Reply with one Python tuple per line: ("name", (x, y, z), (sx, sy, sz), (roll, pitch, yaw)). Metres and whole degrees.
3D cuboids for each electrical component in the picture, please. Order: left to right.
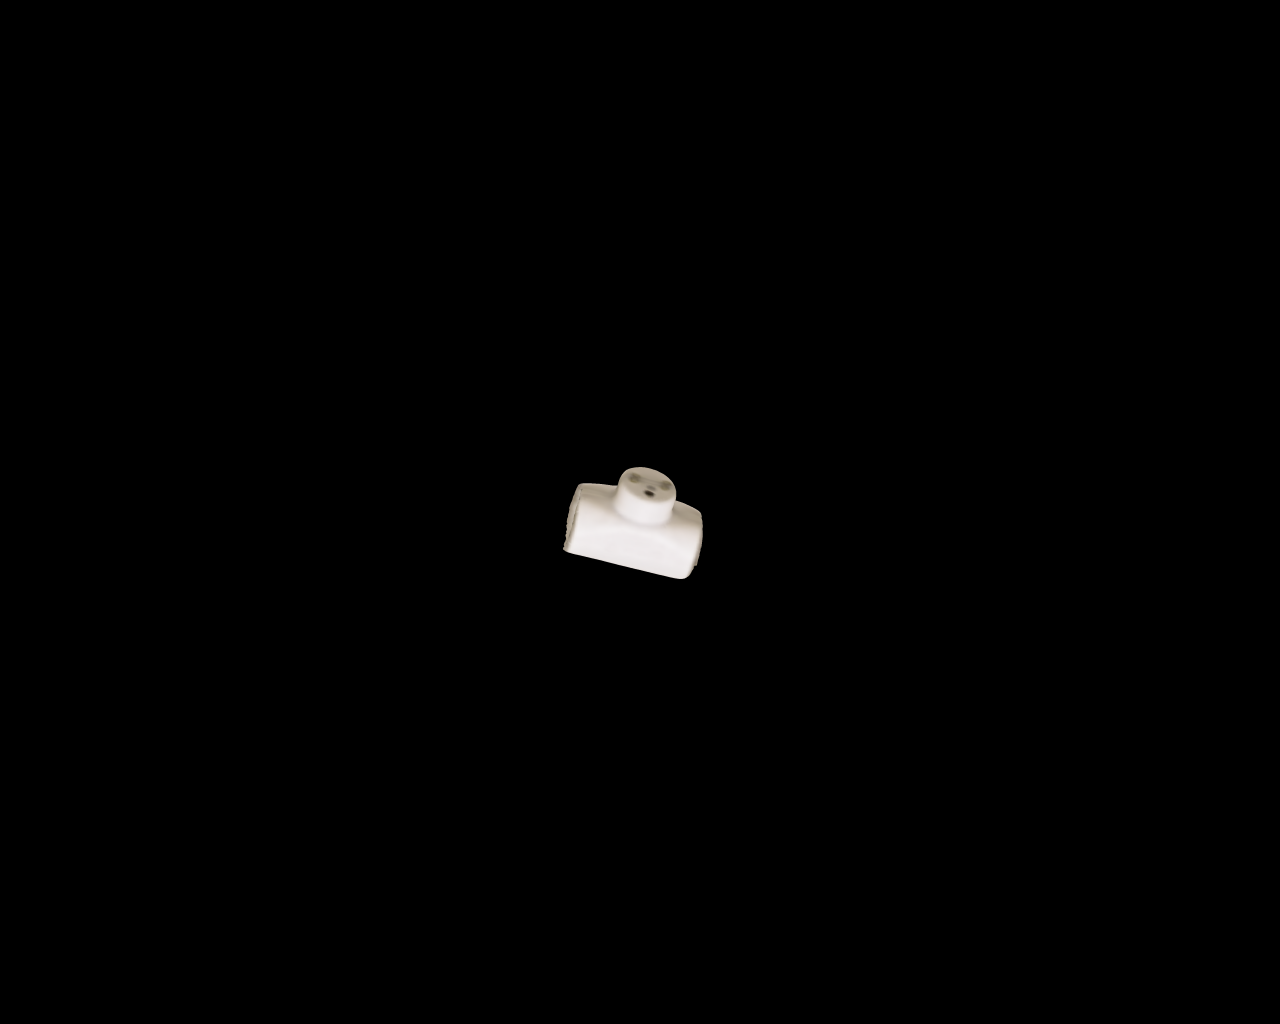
("electrical component", (0.001, -0.003, 0.650), (0.077, 0.079, 0.044), (14, 33, -9))
